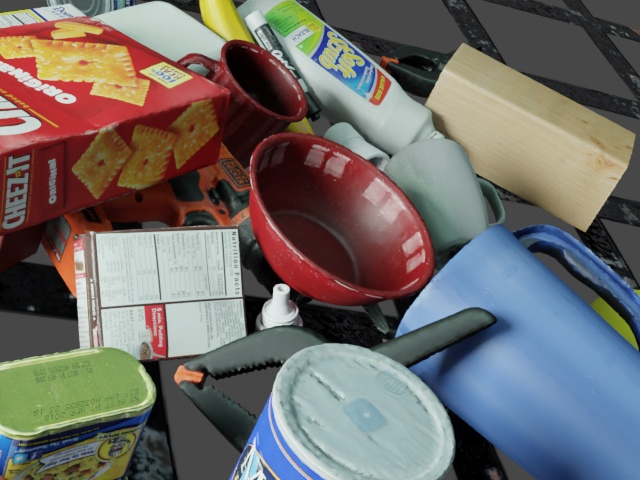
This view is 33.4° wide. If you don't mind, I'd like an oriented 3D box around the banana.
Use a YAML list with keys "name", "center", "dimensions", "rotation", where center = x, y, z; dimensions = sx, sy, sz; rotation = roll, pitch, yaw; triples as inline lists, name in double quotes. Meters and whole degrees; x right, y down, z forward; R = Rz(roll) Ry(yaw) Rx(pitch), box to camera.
- name: "banana"
  center: [-0.067, -0.169, 1.025]
  dimensions: [0.037, 0.070, 0.198]
  rotation: [-31, 90, -7]

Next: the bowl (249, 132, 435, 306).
- name: "bowl"
  center: [0.006, -0.005, 0.797]
  dimensions: [0.162, 0.055, 0.162]
  rotation: [25, 37, -21]

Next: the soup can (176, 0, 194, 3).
- name: "soup can"
  center: [-0.180, -0.294, 1.132]
  dimensions: [0.102, 0.069, 0.068]
  rotation: [6, 39, -27]

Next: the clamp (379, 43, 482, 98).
- name: "clamp"
  center: [0.147, -0.184, 1.216]
  dimensions: [0.171, 0.039, 0.120]
  rotation: [-9, 42, -31]

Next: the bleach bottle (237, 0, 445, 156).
- name: "bleach bottle"
  center: [0.025, -0.160, 1.088]
  dimensions: [0.251, 0.068, 0.102]
  rotation: [35, 41, 11]

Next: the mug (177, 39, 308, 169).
- name: "mug"
  center: [-0.080, -0.119, 0.927]
  dimensions: [0.117, 0.082, 0.093]
  rotation: [27, 36, -29]

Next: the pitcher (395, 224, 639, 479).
- name: "pitcher"
  center: [0.182, 0.105, 0.771]
  dimensions: [0.243, 0.149, 0.144]
  rotation: [41, 19, 17]

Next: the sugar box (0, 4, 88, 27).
- name: "sugar box"
  center: [-0.261, -0.129, 0.840]
  dimensions: [0.048, 0.093, 0.175]
  rotation: [37, 35, 20]

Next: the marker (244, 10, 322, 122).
- name: "marker"
  center: [-0.035, -0.168, 1.041]
  dimensions: [0.020, 0.020, 0.121]
  rotation: [-30, 88, -50]

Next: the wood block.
- name: "wood block"
  center: [0.211, -0.109, 1.110]
  dimensions: [0.206, 0.091, 0.090]
  rotation: [29, 34, 6]

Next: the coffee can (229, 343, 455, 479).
- name: "coffee can"
  center: [0.000, 0.143, 0.599]
  dimensions: [0.102, 0.140, 0.103]
  rotation: [17, 35, -12]

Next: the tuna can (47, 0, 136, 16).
- name: "tuna can"
  center: [-0.220, -0.236, 1.015]
  dimensions: [0.086, 0.086, 0.033]
  rotation: [34, 37, 12]

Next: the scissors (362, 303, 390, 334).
- name: "scissors"
  center: [-0.006, 0.001, 0.895]
  dimensions: [0.096, 0.016, 0.202]
  rotation: [9, 37, -19]

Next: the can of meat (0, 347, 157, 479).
- name: "can of meat"
  center: [-0.149, 0.110, 0.600]
  dimensions: [0.101, 0.084, 0.057]
  rotation: [-8, 46, -38]

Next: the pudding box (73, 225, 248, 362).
- name: "pudding box"
  center: [-0.106, 0.037, 0.722]
  dimensions: [0.113, 0.039, 0.090]
  rotation: [-2, 85, -34]

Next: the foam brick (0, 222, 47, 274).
- name: "foam brick"
  center: [-0.237, -0.020, 0.747]
  dimensions: [0.078, 0.051, 0.052]
  rotation: [33, 34, 11]

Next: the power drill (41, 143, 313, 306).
- name: "power drill"
  center: [-0.111, -0.008, 0.809]
  dimensions: [0.187, 0.057, 0.185]
  rotation: [-10, 49, -42]

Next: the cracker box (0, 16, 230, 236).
- name: "cracker box"
  center: [-0.195, -0.091, 0.749]
  dimensions: [0.164, 0.072, 0.213]
  rotation: [31, 33, 27]

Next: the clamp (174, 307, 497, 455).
- name: "clamp"
  center: [0.009, 0.118, 0.694]
  dimensions: [0.210, 0.036, 0.164]
  rotation: [4, 74, -1]
